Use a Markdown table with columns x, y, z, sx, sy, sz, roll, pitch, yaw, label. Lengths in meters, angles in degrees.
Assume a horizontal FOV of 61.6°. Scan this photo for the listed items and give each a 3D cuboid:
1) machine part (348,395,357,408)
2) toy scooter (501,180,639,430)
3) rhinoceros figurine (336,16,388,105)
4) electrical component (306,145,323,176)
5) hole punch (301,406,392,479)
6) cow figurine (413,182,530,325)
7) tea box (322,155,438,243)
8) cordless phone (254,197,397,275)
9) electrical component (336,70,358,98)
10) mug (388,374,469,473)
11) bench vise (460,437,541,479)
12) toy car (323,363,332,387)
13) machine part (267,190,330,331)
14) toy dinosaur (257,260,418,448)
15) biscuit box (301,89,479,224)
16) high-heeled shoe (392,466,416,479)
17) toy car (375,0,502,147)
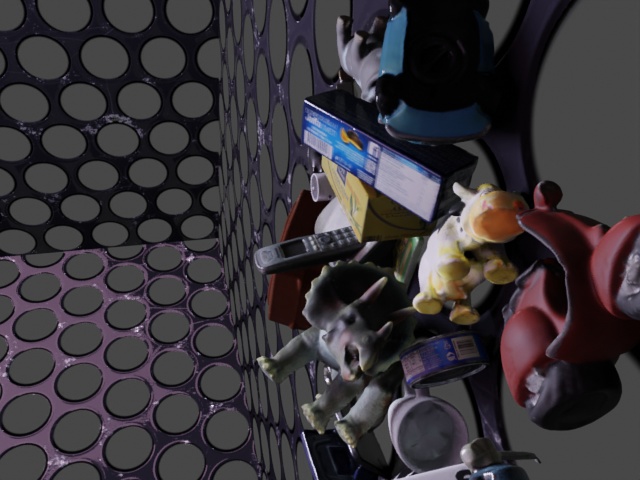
| x | y | z | sx | sy | sz | roll | pitch | yaw | label |
| --- | --- | --- | --- | --- | --- | --- | --- | --- | --- |
| 0.051 | 0.265 | 0.949 | 0.084 | 0.039 | 0.138 | 176 | 90 | -69 | machine part |
| 0.172 | 0.036 | 0.377 | 0.135 | 0.075 | 0.183 | -107 | 21 | -46 | toy scooter |
| 0.068 | -0.205 | 0.667 | 0.190 | 0.073 | 0.112 | -110 | 23 | -43 | rhinoceros figurine |
| 0.015 | -0.163 | 0.866 | 0.048 | 0.075 | 0.119 | -139 | 42 | -68 | electrical component |
| 0.041 | 0.333 | 0.839 | 0.115 | 0.092 | 0.142 | 42 | -171 | -37 | hole punch |
| 0.139 | -0.002 | 0.490 | 0.167 | 0.068 | 0.098 | 107 | 176 | -51 | cow figurine |
| 0.070 | -0.077 | 0.657 | 0.170 | 0.098 | 0.068 | -115 | 24 | -47 | tea box |
| -0.002 | -0.003 | 0.720 | 0.147 | 0.184 | 0.088 | -117 | 20 | -54 | cordless phone |
| 0.051 | -0.198 | 0.792 | 0.078 | 0.045 | 0.102 | 21 | -116 | -76 | electrical component |
| 0.113 | 0.208 | 0.631 | 0.107 | 0.081 | 0.109 | 126 | 130 | -79 | mug |
| 0.183 | 0.208 | 0.335 | 0.240 | 0.129 | 0.224 | -54 | 29 | 37 | bench vise |
| 0.054 | 0.143 | 0.798 | 0.053 | 0.089 | 0.201 | -121 | 28 | -49 | toy car |
| -0.023 | 0.032 | 0.905 | 0.200 | 0.087 | 0.201 | 103 | -178 | -48 | machine part |
| 0.059 | 0.150 | 0.683 | 0.131 | 0.192 | 0.404 | 46 | 178 | 29 | toy dinosaur |
| 0.066 | -0.098 | 0.580 | 0.203 | 0.063 | 0.059 | 38 | 139 | 32 | biscuit box |
| 0.119 | 0.346 | 0.731 | 0.145 | 0.086 | 0.248 | -54 | -13 | -66 | high-heeled shoe |
| 0.105 | -0.156 | 0.508 | 0.103 | 0.109 | 0.161 | 74 | -163 | -78 | toy car |
